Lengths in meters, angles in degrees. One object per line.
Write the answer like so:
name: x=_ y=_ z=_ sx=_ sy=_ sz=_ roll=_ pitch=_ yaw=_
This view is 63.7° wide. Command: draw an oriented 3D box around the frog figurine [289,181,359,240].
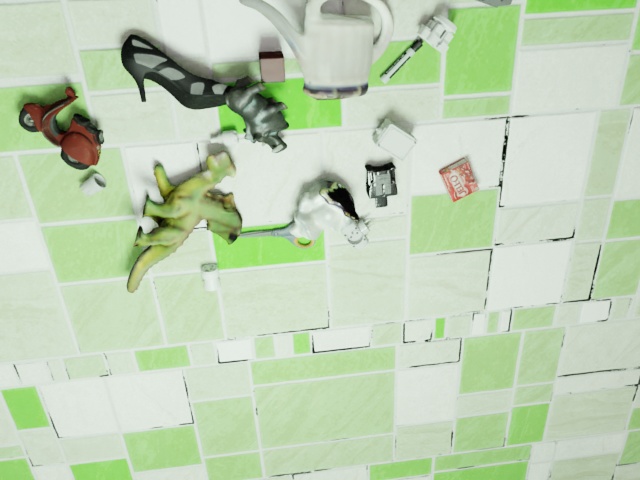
frog figurine: x=0.004 y=-0.063 z=1.244 sx=0.136 sy=0.126 sz=0.157 roll=25 pitch=-44 yaw=-31

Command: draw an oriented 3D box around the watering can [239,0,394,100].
watering can: x=0.001 y=-0.394 z=1.044 sx=0.349 sy=0.220 sz=0.105 roll=-11 pitch=29 yaw=-26

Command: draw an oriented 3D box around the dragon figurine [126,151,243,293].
dragon figurine: x=-0.302 y=-0.035 z=1.217 sx=0.242 sy=0.403 sz=0.124 roll=11 pitch=26 yaw=-21
